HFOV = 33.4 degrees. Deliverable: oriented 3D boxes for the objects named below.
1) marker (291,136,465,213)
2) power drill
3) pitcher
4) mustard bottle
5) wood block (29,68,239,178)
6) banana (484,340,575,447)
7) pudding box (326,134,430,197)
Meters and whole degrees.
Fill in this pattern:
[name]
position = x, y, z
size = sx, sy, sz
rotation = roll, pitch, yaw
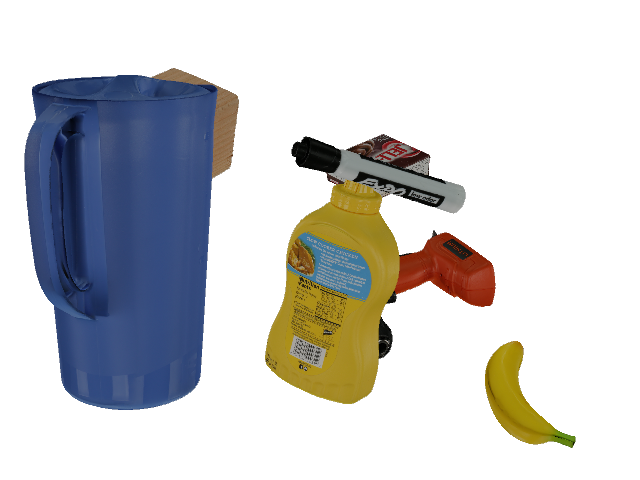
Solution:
[marker]
position = 0.037, -0.041, 0.663
size = 0.121, 0.020, 0.020
rotation = 15, -7, -26
[power drill]
position = 0.080, 0.053, 1.088
size = 0.187, 0.057, 0.185
rotation = -11, 27, -21
[pitcher]
position = -0.149, 0.001, 0.796
size = 0.149, 0.243, 0.145
rotation = -5, 16, -22
[mustard bottle]
position = 0.015, 0.031, 0.876
size = 0.096, 0.192, 0.058
rotation = 22, 21, 30
[wood block]
position = -0.179, -0.089, 1.052
size = 0.090, 0.091, 0.205
rotation = 26, 36, 22
[banana]
position = 0.216, 0.169, 1.181
size = 0.069, 0.037, 0.198
rotation = 11, 26, -14
[pudding box]
position = 0.077, -0.098, 1.432
size = 0.113, 0.039, 0.090
rotation = -27, 39, -33
